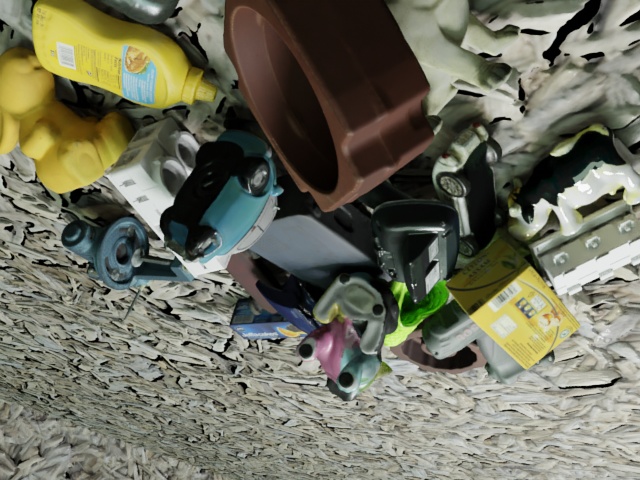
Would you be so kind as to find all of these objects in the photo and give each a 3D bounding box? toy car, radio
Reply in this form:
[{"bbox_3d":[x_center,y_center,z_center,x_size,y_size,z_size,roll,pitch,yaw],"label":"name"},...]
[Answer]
[{"bbox_3d":[-0.102,-0.039,0.621,0.109,0.161,0.102,23,170,42],"label":"toy car"},{"bbox_3d":[0.180,-0.051,0.647,0.056,0.073,0.201,32,159,39],"label":"toy car"},{"bbox_3d":[-0.002,-0.002,0.751,0.131,0.073,0.229,-17,146,35],"label":"radio"},{"bbox_3d":[-0.112,0.062,0.920,0.089,0.053,0.202,-24,135,13],"label":"toy car"}]

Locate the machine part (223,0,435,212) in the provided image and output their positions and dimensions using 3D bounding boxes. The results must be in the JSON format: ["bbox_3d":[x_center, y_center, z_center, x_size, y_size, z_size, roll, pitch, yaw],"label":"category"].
[{"bbox_3d":[0.001,-0.135,0.474,0.201,0.087,0.201,57,166,0],"label":"machine part"}]

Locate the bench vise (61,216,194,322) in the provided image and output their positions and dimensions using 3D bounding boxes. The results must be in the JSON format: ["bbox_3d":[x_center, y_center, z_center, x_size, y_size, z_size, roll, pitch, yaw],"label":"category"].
[{"bbox_3d":[-0.301,0.041,0.899,0.241,0.129,0.223,5,146,20],"label":"bench vise"}]

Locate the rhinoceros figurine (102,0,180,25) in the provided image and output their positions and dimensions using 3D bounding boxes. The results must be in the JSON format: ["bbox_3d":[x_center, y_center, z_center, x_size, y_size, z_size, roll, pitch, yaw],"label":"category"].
[{"bbox_3d":[-0.123,-0.254,0.470,0.190,0.073,0.112,-19,132,38],"label":"rhinoceros figurine"}]

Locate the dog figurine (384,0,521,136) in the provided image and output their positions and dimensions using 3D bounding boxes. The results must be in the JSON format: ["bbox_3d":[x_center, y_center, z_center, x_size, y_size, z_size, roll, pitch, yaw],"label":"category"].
[{"bbox_3d":[0.060,-0.195,0.483,0.190,0.121,0.172,40,128,-16],"label":"dog figurine"}]

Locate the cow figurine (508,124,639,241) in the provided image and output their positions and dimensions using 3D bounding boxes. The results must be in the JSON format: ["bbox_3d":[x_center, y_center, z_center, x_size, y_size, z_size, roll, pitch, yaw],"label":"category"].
[{"bbox_3d":[0.271,-0.059,0.614,0.098,0.068,0.167,36,136,-20],"label":"cow figurine"}]

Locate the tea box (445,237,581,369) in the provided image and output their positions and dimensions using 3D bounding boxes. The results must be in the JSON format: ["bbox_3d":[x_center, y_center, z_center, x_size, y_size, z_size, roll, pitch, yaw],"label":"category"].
[{"bbox_3d":[0.251,0.085,0.695,0.098,0.068,0.169,-42,127,10],"label":"tea box"}]

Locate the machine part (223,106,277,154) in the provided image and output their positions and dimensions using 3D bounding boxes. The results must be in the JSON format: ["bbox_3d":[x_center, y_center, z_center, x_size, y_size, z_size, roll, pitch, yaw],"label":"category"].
[{"bbox_3d":[-0.049,-0.125,0.655,0.139,0.039,0.084,15,150,-5],"label":"machine part"}]

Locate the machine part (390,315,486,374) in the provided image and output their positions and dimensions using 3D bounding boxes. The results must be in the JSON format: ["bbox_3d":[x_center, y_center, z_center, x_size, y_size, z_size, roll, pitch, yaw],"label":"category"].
[{"bbox_3d":[0.218,0.184,0.980,0.179,0.056,0.179,10,145,7],"label":"machine part"}]

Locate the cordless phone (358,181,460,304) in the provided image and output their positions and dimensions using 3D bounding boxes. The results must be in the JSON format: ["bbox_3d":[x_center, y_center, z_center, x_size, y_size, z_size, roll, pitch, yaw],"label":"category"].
[{"bbox_3d":[0.083,-0.022,0.680,0.184,0.089,0.146,40,164,31],"label":"cordless phone"}]

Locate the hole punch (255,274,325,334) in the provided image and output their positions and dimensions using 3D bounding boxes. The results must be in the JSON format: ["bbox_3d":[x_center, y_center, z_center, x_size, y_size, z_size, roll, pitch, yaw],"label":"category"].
[{"bbox_3d":[-0.034,0.103,0.871,0.092,0.116,0.142,-32,133,3],"label":"hole punch"}]

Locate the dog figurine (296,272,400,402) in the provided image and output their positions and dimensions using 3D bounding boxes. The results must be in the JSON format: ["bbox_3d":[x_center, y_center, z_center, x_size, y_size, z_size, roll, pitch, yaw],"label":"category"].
[{"bbox_3d":[0.060,0.152,0.804,0.109,0.191,0.219,25,175,23],"label":"dog figurine"}]

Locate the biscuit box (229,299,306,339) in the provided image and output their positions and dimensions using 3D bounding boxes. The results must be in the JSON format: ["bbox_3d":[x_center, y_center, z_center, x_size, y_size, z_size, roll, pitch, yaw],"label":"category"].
[{"bbox_3d":[-0.071,0.146,1.016,0.203,0.059,0.062,-7,140,27],"label":"biscuit box"}]

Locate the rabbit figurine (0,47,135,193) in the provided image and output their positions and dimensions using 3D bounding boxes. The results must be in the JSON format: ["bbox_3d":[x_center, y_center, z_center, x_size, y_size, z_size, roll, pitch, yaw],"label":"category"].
[{"bbox_3d":[-0.339,-0.153,0.672,0.163,0.122,0.173,-2,129,35],"label":"rabbit figurine"}]

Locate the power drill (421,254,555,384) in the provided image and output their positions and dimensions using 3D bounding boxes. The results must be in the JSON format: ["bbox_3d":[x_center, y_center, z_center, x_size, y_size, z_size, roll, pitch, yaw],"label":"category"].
[{"bbox_3d":[0.287,0.130,0.822,0.232,0.086,0.207,-34,133,15],"label":"power drill"}]
